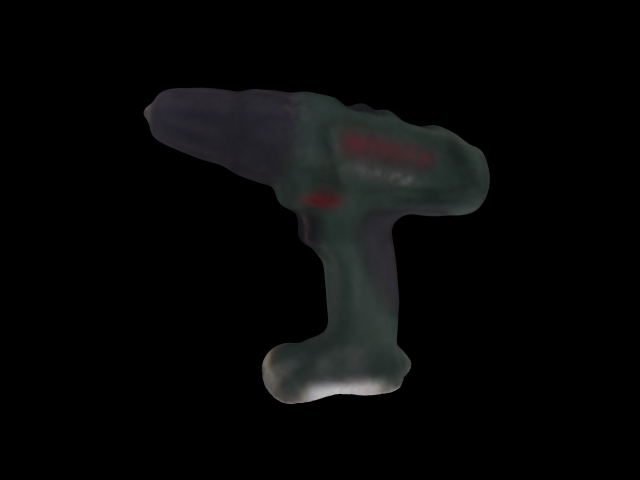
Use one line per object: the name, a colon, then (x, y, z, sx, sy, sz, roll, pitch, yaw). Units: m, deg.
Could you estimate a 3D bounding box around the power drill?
power drill: (0.004, 0.001, 0.400, 0.230, 0.208, 0.075, -4, 15, -14)
